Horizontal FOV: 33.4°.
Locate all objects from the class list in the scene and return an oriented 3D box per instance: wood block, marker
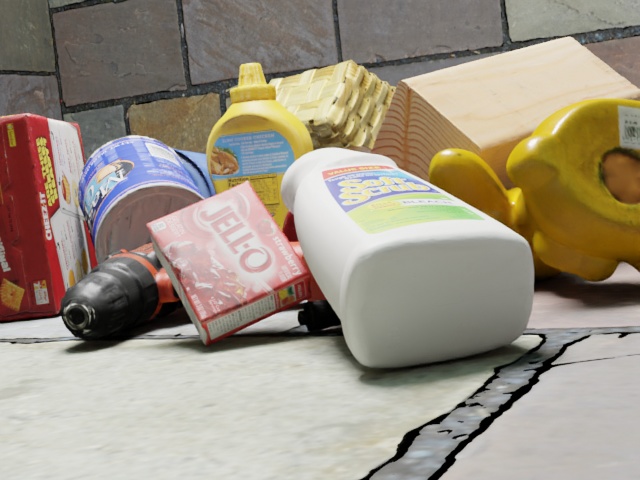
[{"bbox_3d":[0.148,-0.086,0.843,0.205,0.091,0.090,-20,55,-38],"label":"wood block"},{"bbox_3d":[0.044,0.040,0.667,0.121,0.020,0.020,-8,5,-19],"label":"marker"}]

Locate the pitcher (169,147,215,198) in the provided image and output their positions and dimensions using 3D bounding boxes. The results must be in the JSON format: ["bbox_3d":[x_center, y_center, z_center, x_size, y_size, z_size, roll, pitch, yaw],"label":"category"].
[{"bbox_3d":[-0.128,-0.036,1.259,0.145,0.149,0.242,-21,-4,20],"label":"pitcher"}]

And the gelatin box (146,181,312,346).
[{"bbox_3d":[-0.057,0.012,0.662,0.073,0.089,0.030,-24,-35,-14],"label":"gelatin box"}]

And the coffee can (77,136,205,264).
[{"bbox_3d":[-0.149,-0.021,0.916,0.102,0.103,0.140,-7,24,-16],"label":"coffee can"}]

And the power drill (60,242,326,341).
[{"bbox_3d":[-0.067,0.027,0.741,0.188,0.057,0.184,-4,10,14],"label":"power drill"}]

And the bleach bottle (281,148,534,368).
[{"bbox_3d":[0.025,-0.008,0.623,0.102,0.068,0.251,-6,19,-16],"label":"bleach bottle"}]

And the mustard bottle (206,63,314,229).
[{"bbox_3d":[-0.052,-0.060,0.947,0.096,0.191,0.058,-4,5,21],"label":"mustard bottle"}]

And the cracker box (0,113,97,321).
[{"bbox_3d":[-0.254,-0.024,0.950,0.072,0.164,0.213,-8,4,0],"label":"cracker box"}]

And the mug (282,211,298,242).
[{"bbox_3d":[0.033,-0.002,0.830,0.117,0.093,0.081,19,20,23],"label":"mug"}]
